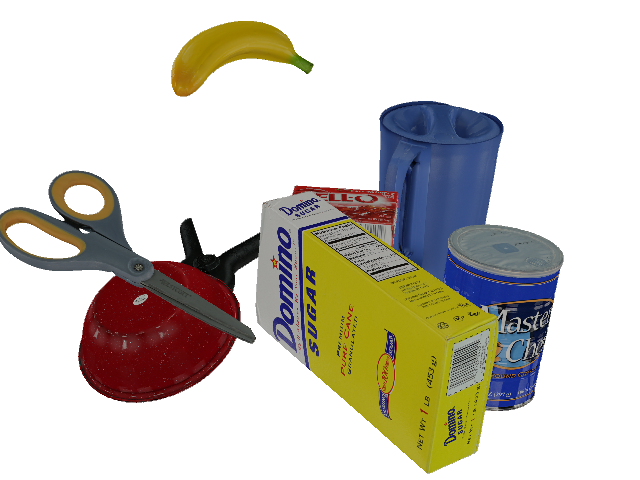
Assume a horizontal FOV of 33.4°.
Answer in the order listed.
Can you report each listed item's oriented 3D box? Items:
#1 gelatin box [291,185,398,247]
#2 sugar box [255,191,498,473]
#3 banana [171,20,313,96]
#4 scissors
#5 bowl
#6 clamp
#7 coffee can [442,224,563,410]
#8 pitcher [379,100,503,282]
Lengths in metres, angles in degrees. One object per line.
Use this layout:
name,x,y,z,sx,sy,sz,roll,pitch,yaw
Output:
gelatin box,0.017,-0.018,0.862,0.089,0.030,0.073,4,23,6
sugar box,0.025,0.048,0.634,0.048,0.093,0.176,-17,34,-35
banana,-0.085,-0.182,1.039,0.070,0.037,0.197,43,38,20
scissors,-0.127,0.005,0.753,0.202,0.096,0.016,16,-38,6
bowl,-0.159,0.071,0.995,0.162,0.162,0.055,0,-44,19
clamp,-0.120,0.032,1.240,0.120,0.039,0.171,-2,40,11
coffee can,0.158,0.069,0.976,0.103,0.140,0.103,5,23,-2
pitcher,0.119,-0.023,1.191,0.149,0.243,0.145,-5,27,-14
